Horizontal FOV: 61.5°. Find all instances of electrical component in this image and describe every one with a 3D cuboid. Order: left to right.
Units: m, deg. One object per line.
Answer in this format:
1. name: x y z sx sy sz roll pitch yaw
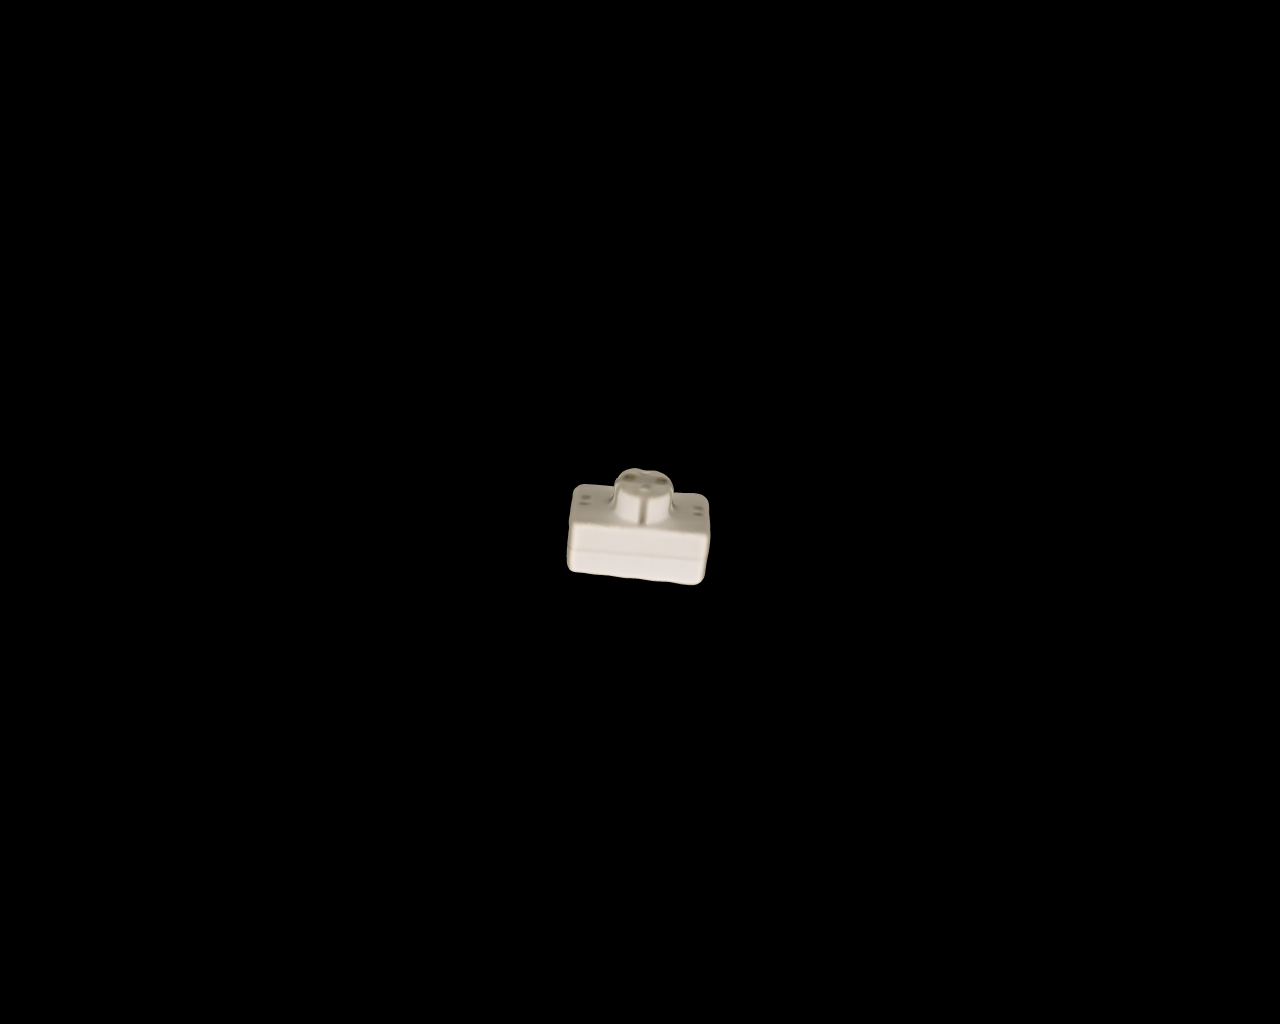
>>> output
1. electrical component: 0.001 -0.003 0.650 0.083 0.075 0.047 5 31 -3
